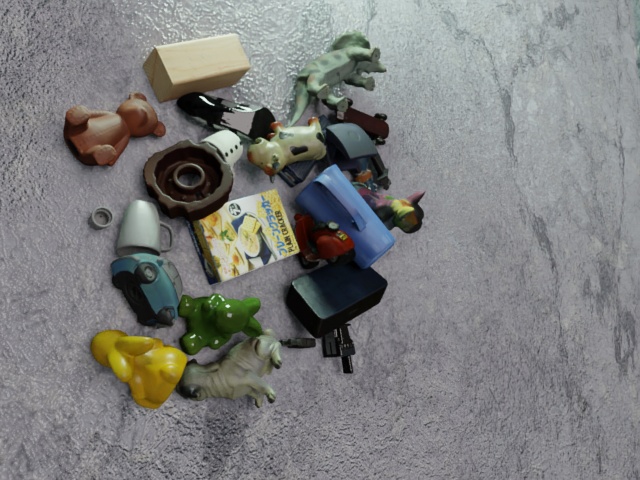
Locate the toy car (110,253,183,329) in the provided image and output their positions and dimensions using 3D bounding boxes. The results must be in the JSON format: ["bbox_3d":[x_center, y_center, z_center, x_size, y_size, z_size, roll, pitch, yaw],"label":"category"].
[{"bbox_3d":[-0.317,0.086,1.035,0.103,0.109,0.161,-43,111,-46],"label":"toy car"}]

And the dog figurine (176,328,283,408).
[{"bbox_3d":[-0.185,0.248,1.091,0.190,0.121,0.172,19,49,-19],"label":"dog figurine"}]

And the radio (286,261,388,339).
[{"bbox_3d":[0.039,0.124,1.268,0.229,0.073,0.131,-22,54,-40],"label":"radio"}]

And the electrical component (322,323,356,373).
[{"bbox_3d":[0.044,0.259,1.273,0.048,0.075,0.119,-1,82,-36],"label":"electrical component"}]

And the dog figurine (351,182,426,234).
[{"bbox_3d":[0.157,-0.086,1.353,0.191,0.219,0.108,51,51,-15],"label":"dog figurine"}]

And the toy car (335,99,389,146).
[{"bbox_3d":[0.114,-0.324,1.486,0.202,0.053,0.089,10,83,-38],"label":"toy car"}]

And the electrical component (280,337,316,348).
[{"bbox_3d":[-0.041,0.234,1.222,0.094,0.063,0.021,12,71,-35],"label":"electrical component"}]

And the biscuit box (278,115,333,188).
[{"bbox_3d":[-0.031,-0.225,1.350,0.062,0.059,0.203,43,58,-19],"label":"biscuit box"}]

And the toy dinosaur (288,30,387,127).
[{"bbox_3d":[0.022,-0.426,1.400,0.405,0.192,0.131,-33,133,-23],"label":"toy dinosaur"}]

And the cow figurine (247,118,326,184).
[{"bbox_3d":[-0.076,-0.205,1.237,0.195,0.085,0.127,-13,65,-25],"label":"cow figurine"}]

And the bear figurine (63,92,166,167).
[{"bbox_3d":[-0.390,-0.222,1.048,0.196,0.132,0.120,-35,105,-31],"label":"bear figurine"}]

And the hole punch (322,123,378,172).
[{"bbox_3d":[0.070,-0.237,1.341,0.142,0.092,0.115,-18,91,-38],"label":"hole punch"}]

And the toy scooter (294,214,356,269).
[{"bbox_3d":[-0.003,-0.004,1.231,0.075,0.184,0.135,-28,102,-40],"label":"toy scooter"}]

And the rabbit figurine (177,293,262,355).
[{"bbox_3d":[-0.189,0.163,1.065,0.159,0.170,0.121,5,76,-34],"label":"rabbit figurine"}]

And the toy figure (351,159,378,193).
[{"bbox_3d":[0.110,-0.188,1.446,0.064,0.058,0.154,-26,99,-32],"label":"toy figure"}]

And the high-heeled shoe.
[{"bbox_3d":[-0.210,-0.284,1.252,0.248,0.145,0.086,10,93,-63],"label":"high-heeled shoe"}]

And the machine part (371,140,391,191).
[{"bbox_3d":[0.162,-0.206,1.482,0.138,0.039,0.084,63,26,-11],"label":"machine part"}]

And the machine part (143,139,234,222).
[{"bbox_3d":[-0.268,-0.121,1.105,0.179,0.056,0.179,4,62,-7],"label":"machine part"}]

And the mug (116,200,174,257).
[{"bbox_3d":[-0.342,-0.021,1.059,0.109,0.081,0.107,7,67,-29],"label":"mug"}]

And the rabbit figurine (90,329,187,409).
[{"bbox_3d":[-0.338,0.222,0.971,0.173,0.162,0.122,32,72,-6],"label":"rabbit figurine"}]
